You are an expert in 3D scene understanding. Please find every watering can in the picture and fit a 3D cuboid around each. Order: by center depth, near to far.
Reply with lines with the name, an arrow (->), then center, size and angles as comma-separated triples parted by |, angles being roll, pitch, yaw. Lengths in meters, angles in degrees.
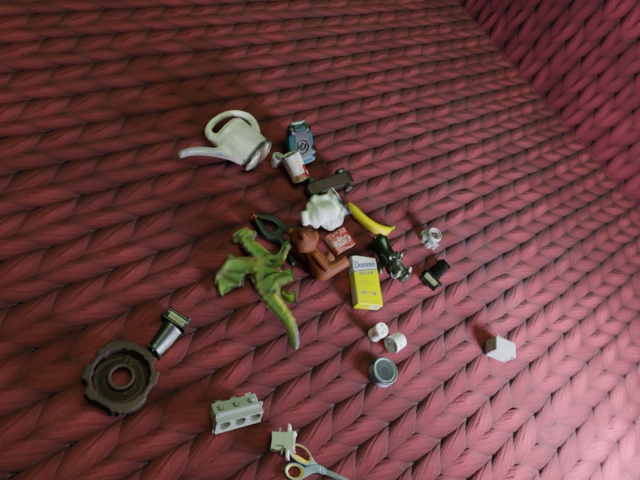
watering can -> -0.303, -0.318, 1.745 | 0.224, 0.102, 0.355 | 37, 49, -1

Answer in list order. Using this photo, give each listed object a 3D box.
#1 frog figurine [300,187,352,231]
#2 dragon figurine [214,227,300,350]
frog figurine -> 0.005, -0.088, 1.753 | 0.160, 0.123, 0.136 | -35, 103, -14
dragon figurine -> -0.190, 0.129, 1.532 | 0.243, 0.119, 0.420 | -2, 57, -7
